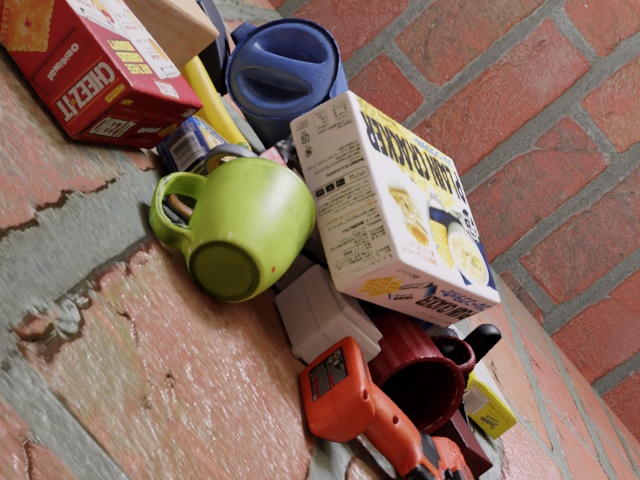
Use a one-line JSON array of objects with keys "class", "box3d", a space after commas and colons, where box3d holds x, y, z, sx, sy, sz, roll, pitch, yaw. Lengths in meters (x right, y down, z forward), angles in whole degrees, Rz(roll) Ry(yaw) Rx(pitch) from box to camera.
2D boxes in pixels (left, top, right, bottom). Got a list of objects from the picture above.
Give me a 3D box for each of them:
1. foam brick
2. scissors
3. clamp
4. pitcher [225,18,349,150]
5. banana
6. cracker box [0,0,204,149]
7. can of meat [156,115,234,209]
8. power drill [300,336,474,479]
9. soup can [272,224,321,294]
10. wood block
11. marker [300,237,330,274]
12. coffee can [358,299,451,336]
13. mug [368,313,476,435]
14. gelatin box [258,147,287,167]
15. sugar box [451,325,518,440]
[{"class": "foam brick", "box3d": [0.111, 0.186, 0.982, 0.051, 0.053, 0.078, 39, 14, -45]}, {"class": "scissors", "box3d": [-0.028, -0.023, 0.888, 0.201, 0.096, 0.016, 17, 43, -15]}, {"class": "clamp", "box3d": [0.136, 0.136, 1.096, 0.036, 0.165, 0.210, 6, 16, -12]}, {"class": "pitcher", "box3d": [-0.024, -0.153, 1.291, 0.242, 0.145, 0.149, 63, 30, -63]}, {"class": "banana", "box3d": [-0.111, -0.133, 1.141, 0.198, 0.037, 0.070, 56, -32, 39]}, {"class": "cracker box", "box3d": [-0.206, -0.176, 0.862, 0.214, 0.072, 0.164, 53, 12, 6]}, {"class": "can of meat", "box3d": [-0.094, -0.055, 0.949, 0.102, 0.057, 0.084, 41, 13, -42]}, {"class": "power drill", "box3d": [0.065, 0.175, 0.827, 0.187, 0.057, 0.184, 49, 8, -21]}, {"class": "soup can", "box3d": [-0.007, 0.001, 0.990, 0.068, 0.102, 0.068, 48, 11, -13]}, {"class": "wood block", "box3d": [-0.193, -0.233, 1.057, 0.091, 0.090, 0.206, 53, 10, 12]}, {"class": "marker", "box3d": [-0.027, -0.004, 0.931, 0.121, 0.020, 0.020, 35, 17, -26]}, {"class": "coffee can", "box3d": [0.054, 0.053, 1.061, 0.140, 0.103, 0.102, 52, 11, 11]}, {"class": "mug", "box3d": [0.080, 0.114, 0.950, 0.081, 0.117, 0.093, -123, -162, -53]}, {"class": "gelatin box", "box3d": [-0.053, -0.045, 1.055, 0.073, 0.030, 0.089, 55, 35, -2]}, {"class": "sugar box", "box3d": [0.184, 0.169, 1.366, 0.093, 0.048, 0.176, 45, 8, -26]}]
